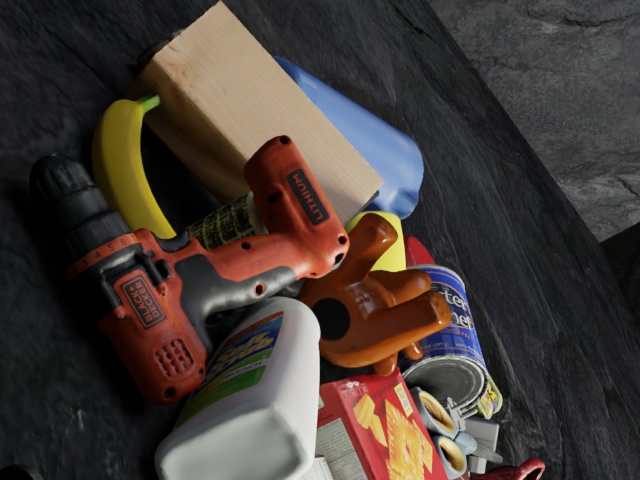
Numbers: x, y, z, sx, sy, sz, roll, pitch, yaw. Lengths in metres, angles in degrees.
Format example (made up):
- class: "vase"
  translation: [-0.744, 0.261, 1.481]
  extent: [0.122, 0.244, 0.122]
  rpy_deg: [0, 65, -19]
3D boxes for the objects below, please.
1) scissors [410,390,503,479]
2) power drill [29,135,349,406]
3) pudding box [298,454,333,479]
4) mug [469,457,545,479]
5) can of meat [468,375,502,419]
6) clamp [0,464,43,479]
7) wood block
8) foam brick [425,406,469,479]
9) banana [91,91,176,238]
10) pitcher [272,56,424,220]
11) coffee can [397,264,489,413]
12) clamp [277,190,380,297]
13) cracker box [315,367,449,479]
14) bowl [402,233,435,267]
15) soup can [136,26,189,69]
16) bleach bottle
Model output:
- class: "scissors"
  translation: [0.145, 0.214, 1.049]
  extent: [0.201, 0.016, 0.096]
  rpy_deg: [44, 24, -39]
- class: "power drill"
  translation: [-0.086, -0.004, 0.739]
  extent: [0.187, 0.057, 0.184]
  rpy_deg: [-29, 88, -29]
- class: "pudding box"
  translation: [-0.017, 0.206, 0.776]
  extent: [0.113, 0.039, 0.090]
  rpy_deg: [20, 43, -65]
- class: "mug"
  translation: [0.189, 0.272, 1.096]
  extent: [0.093, 0.117, 0.081]
  rpy_deg: [43, 15, 29]
- class: "can of meat"
  translation: [0.165, 0.176, 1.262]
  extent: [0.102, 0.057, 0.083]
  rpy_deg: [60, 21, 3]
- class: "clamp"
  translation: [-0.113, 0.203, 0.530]
  extent: [0.171, 0.039, 0.120]
  rpy_deg: [51, 22, -24]
- class: "wood block"
  translation: [-0.058, -0.086, 0.913]
  extent: [0.206, 0.090, 0.090]
  rpy_deg: [47, 59, -7]
- class: "foam brick"
  translation: [0.105, 0.214, 1.056]
  extent: [0.078, 0.051, 0.053]
  rpy_deg: [50, 21, -26]
- class: "banana"
  translation: [-0.133, -0.036, 0.809]
  extent: [0.069, 0.037, 0.198]
  rpy_deg: [-8, 64, -21]
- class: "pitcher"
  translation: [-0.008, -0.106, 1.156]
  extent: [0.242, 0.149, 0.145]
  rpy_deg: [29, 54, -51]
- class: "coffee can"
  translation: [0.122, 0.110, 1.175]
  extent: [0.102, 0.103, 0.140]
  rpy_deg: [46, 23, -36]
- class: "clamp"
  translation: [-0.007, 0.001, 1.033]
  extent: [0.209, 0.036, 0.164]
  rpy_deg: [23, 71, -50]
- class: "cracker box"
  translation: [0.059, 0.219, 0.900]
  extent: [0.214, 0.072, 0.164]
  rpy_deg: [65, 20, 13]
- class: "bowl"
  translation: [0.111, 0.048, 1.318]
  extent: [0.162, 0.055, 0.162]
  rpy_deg: [50, 20, -27]
- class: "soup can"
  translation: [-0.116, -0.138, 0.991]
  extent: [0.102, 0.069, 0.068]
  rpy_deg: [60, 19, 0]
- class: "bleach bottle"
  translation: [-0.049, 0.103, 0.784]
  extent: [0.068, 0.102, 0.251]
  rpy_deg: [59, 10, -14]
